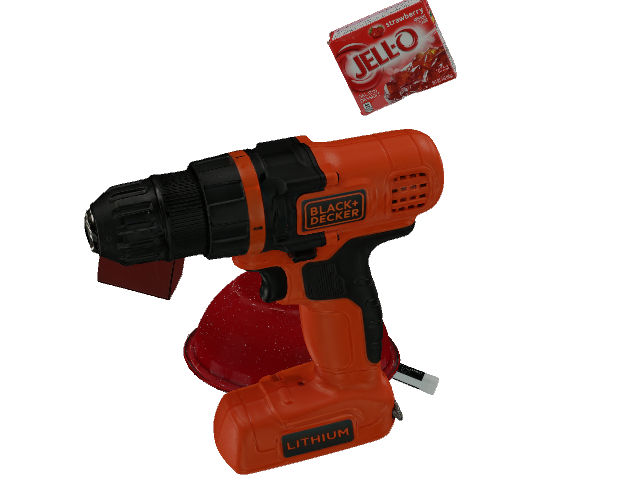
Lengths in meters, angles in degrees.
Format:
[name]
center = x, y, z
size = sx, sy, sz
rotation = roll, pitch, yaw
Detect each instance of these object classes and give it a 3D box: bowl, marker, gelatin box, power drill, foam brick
[bowl]
center = -0.020, 0.059, 0.785
size = 0.162, 0.055, 0.162
rotation = 3, 20, -1
[marker]
center = 0.062, 0.127, 1.091
size = 0.121, 0.020, 0.020
rotation = 21, 4, 11
[gelatin box]
center = 0.060, -0.156, 0.898
size = 0.089, 0.073, 0.030
rotation = -20, 25, 17
[power drill]
center = -0.025, 0.036, 0.569
size = 0.184, 0.188, 0.057
rotation = -11, 35, -15
[foam brick]
center = -0.180, 0.018, 1.076
size = 0.078, 0.051, 0.053
rotation = 15, 33, 2
